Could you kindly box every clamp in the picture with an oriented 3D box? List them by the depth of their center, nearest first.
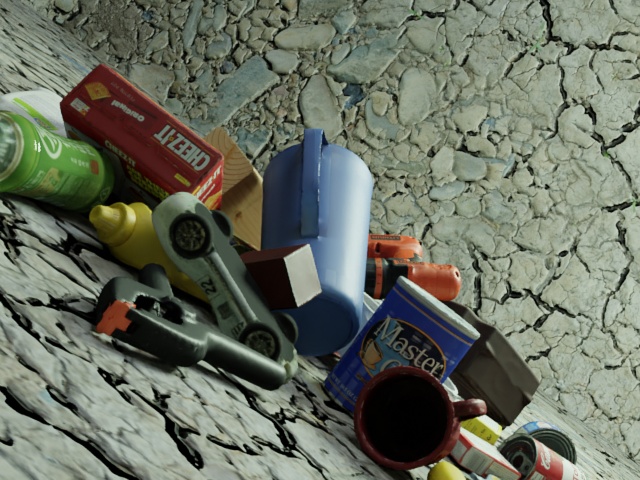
[{"bbox_3d":[-0.125,0.061,0.854,0.165,0.036,0.209,37,5,23],"label":"clamp"}]

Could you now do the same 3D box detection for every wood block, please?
[{"bbox_3d":[-0.103,-0.040,1.369,0.090,0.091,0.206,51,-3,32],"label":"wood block"}]

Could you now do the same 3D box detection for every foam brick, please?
[{"bbox_3d":[-0.048,0.039,1.038,0.078,0.051,0.052,-8,12,32],"label":"foam brick"}]

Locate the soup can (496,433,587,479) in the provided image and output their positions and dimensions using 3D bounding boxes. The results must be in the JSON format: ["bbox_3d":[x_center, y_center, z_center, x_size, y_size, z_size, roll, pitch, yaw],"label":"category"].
[{"bbox_3d":[0.265,0.284,1.281,0.102,0.068,0.069,34,5,-28],"label":"soup can"}]

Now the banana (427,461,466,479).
[{"bbox_3d":[0.128,0.236,0.931,0.069,0.037,0.198,34,5,-9],"label":"banana"}]

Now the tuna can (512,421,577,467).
[{"bbox_3d":[0.282,0.277,1.368,0.086,0.086,0.034,35,3,-12],"label":"tuna can"}]

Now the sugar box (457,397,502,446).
[{"bbox_3d":[0.146,0.206,1.351,0.176,0.048,0.093,33,2,11],"label":"sugar box"}]

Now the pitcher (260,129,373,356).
[{"bbox_3d":[-0.008,0.001,1.191,0.149,0.145,0.242,37,33,-26],"label":"pitcher"}]

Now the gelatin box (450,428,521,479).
[{"bbox_3d":[0.181,0.250,1.239,0.089,0.030,0.073,34,3,-28],"label":"gelatin box"}]

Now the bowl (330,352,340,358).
[{"bbox_3d":[-0.017,0.081,1.356,0.162,0.055,0.162,35,4,-3],"label":"bowl"}]

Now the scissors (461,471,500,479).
[{"bbox_3d":[0.167,0.257,1.151,0.201,0.016,0.096,35,3,-16],"label":"scissors"}]

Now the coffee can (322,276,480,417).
[{"bbox_3d":[0.083,0.123,1.104,0.103,0.140,0.103,36,4,-3],"label":"coffee can"}]

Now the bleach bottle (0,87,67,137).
[{"bbox_3d":[-0.319,-0.120,1.139,0.102,0.068,0.250,34,7,0],"label":"bleach bottle"}]

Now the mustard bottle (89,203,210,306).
[{"bbox_3d":[-0.150,0.010,1.052,0.191,0.058,0.096,32,10,-46],"label":"mustard bottle"}]

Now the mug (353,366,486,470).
[{"bbox_3d":[0.097,0.166,0.993,0.081,0.117,0.093,39,38,-68],"label":"mug"}]

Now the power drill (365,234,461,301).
[{"bbox_3d":[0.078,0.037,1.397,0.184,0.057,0.187,5,12,-5],"label":"power drill"}]

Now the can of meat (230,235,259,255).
[{"bbox_3d":[-0.097,0.031,1.268,0.102,0.057,0.084,33,3,-34],"label":"can of meat"}]

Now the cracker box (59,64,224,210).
[{"bbox_3d":[-0.186,-0.076,1.149,0.164,0.072,0.214,37,-19,6],"label":"cracker box"}]
